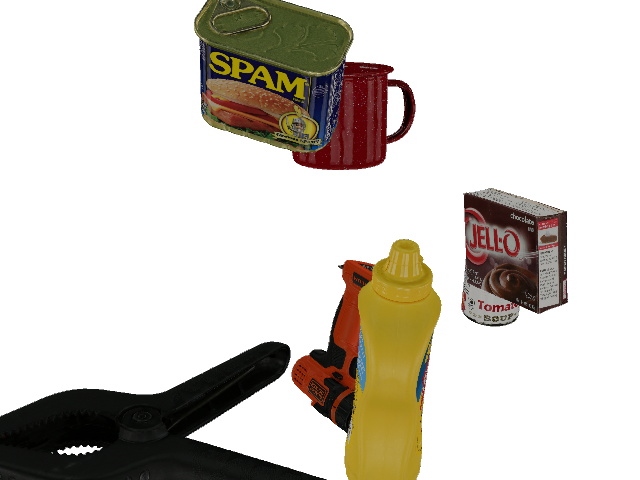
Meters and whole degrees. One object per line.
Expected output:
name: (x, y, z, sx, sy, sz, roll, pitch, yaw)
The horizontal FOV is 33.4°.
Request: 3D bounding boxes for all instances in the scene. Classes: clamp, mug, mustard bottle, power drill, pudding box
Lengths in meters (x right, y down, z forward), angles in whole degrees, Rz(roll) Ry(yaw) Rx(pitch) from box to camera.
clamp: (-0.094, 0.106, 0.589, 0.210, 0.036, 0.164, -1, 24, -9)
mug: (0.027, -0.108, 0.916, 0.117, 0.081, 0.093, -7, 17, -22)
mustard bottle: (0.051, 0.085, 0.759, 0.058, 0.192, 0.096, 6, 30, 6)
power drill: (0.050, 0.130, 1.250, 0.057, 0.188, 0.185, 13, 13, -41)
pudding box: (0.176, 0.007, 0.971, 0.039, 0.090, 0.114, -14, 19, -27)

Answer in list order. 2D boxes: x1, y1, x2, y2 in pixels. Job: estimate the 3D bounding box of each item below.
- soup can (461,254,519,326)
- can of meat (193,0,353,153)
soup can: (0.198, 0.038, 1.216, 0.068, 0.102, 0.068, 1, 27, -1)
can of meat: (-0.034, -0.113, 0.726, 0.102, 0.057, 0.084, 18, -36, 9)
